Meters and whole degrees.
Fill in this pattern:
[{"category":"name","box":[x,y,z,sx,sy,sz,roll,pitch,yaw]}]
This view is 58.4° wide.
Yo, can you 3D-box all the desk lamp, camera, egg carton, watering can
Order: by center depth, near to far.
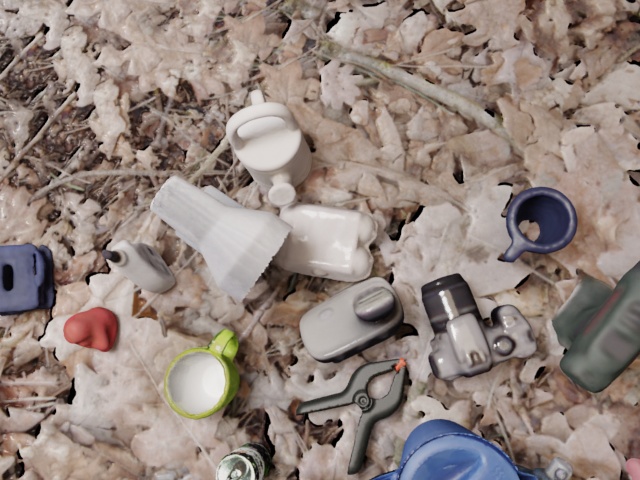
[{"category":"camera","box":[0.205,0.111,0.784,0.143,0.101,0.137,-20,78,2]},{"category":"desk lamp","box":[-0.132,-0.007,0.786,0.203,0.213,0.118,33,85,11]},{"category":"watering can","box":[-0.069,-0.135,0.813,0.101,0.194,0.172,-38,77,-1]},{"category":"egg carton","box":[0.008,0.003,0.842,0.150,0.069,0.107,8,80,8]}]

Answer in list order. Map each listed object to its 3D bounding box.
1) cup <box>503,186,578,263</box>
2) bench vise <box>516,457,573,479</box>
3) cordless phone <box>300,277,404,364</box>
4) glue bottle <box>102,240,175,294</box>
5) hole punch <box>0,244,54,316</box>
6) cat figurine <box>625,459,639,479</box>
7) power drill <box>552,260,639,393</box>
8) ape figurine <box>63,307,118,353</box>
[{"category":"cup","box":[0.291,-0.009,0.800,0.091,0.095,0.118,40,86,12]},{"category":"bench vise","box":[0.236,0.359,0.672,0.121,0.220,0.207,9,80,8]},{"category":"cordless phone","box":[0.039,0.104,0.760,0.147,0.185,0.094,-31,77,0]},{"category":"glue bottle","box":[-0.264,0.032,0.814,0.037,0.173,0.078,-35,77,-1]},{"category":"hole punch","box":[-0.472,0.058,0.875,0.101,0.091,0.108,-10,78,5]},{"category":"cat figurine","box":[0.442,0.338,0.705,0.127,0.118,0.067,34,85,12]},{"category":"power drill","box":[0.373,0.084,0.715,0.075,0.208,0.230,36,85,12]},{"category":"ape figurine","box":[-0.345,0.134,0.845,0.077,0.092,0.076,43,87,12]}]
